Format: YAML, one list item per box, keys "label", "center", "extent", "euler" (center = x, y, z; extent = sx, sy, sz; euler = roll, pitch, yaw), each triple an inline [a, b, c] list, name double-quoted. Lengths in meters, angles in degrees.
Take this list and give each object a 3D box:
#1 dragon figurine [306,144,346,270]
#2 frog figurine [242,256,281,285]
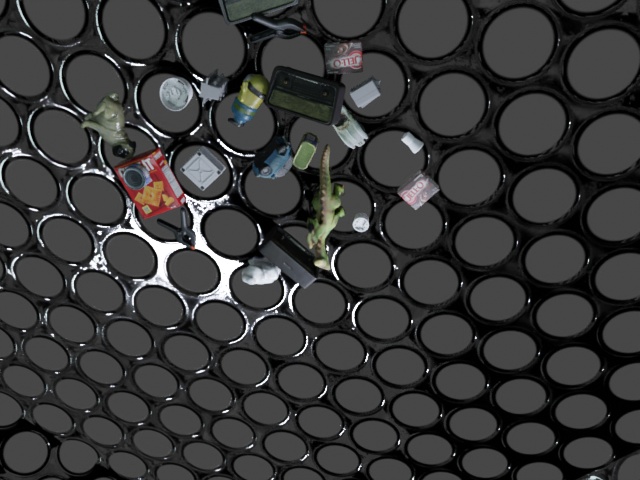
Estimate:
- label: "dragon figurine"
  center: [0.005, -0.085, 1.698]
  extent: [0.122, 0.248, 0.402]
  euler: [2, 121, 12]
- label: "frog figurine"
  center: [-0.218, 0.126, 1.885]
  extent: [0.137, 0.163, 0.120]
  euler: [1, 121, 7]
